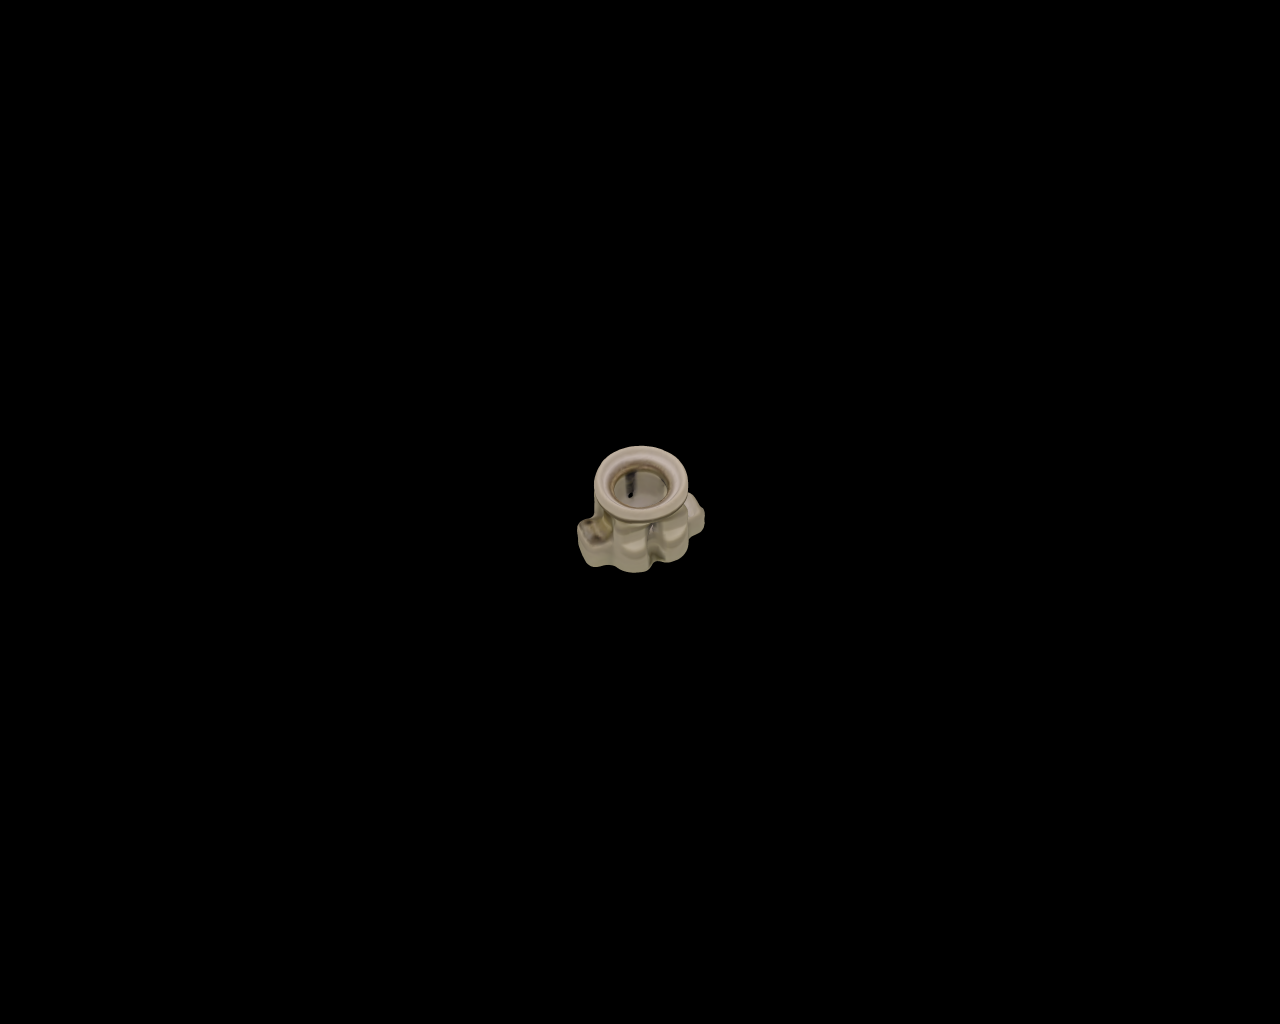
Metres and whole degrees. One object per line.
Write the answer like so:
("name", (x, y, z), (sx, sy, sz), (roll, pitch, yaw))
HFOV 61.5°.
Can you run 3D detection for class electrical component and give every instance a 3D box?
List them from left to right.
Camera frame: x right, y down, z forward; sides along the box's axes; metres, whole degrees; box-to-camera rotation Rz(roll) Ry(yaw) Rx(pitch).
("electrical component", (0.001, -0.003, 0.650), (0.078, 0.058, 0.056), (-17, -39, -14))
